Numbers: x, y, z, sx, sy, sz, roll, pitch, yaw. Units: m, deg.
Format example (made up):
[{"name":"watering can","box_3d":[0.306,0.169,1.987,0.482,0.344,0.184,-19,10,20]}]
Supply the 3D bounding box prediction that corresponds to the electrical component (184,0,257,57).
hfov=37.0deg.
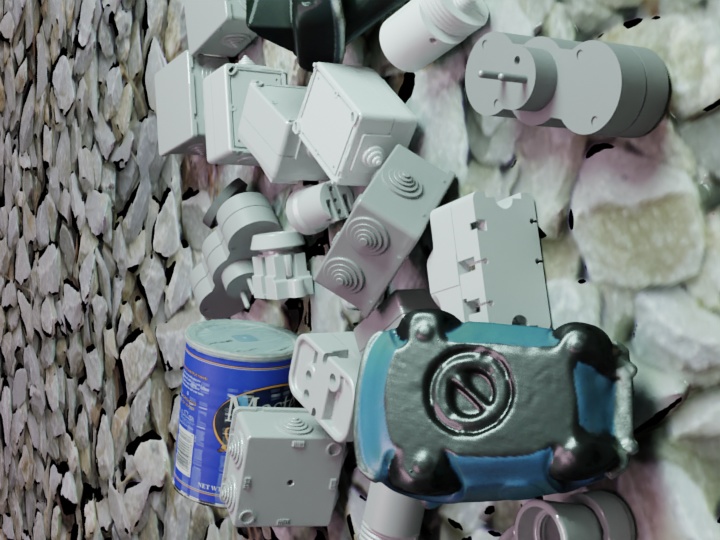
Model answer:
[{"name":"electrical component","box_3d":[-0.127,-0.258,1.022,0.100,0.048,0.099,-24,70,56]}]

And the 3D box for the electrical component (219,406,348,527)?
[{"name":"electrical component","box_3d":[-0.062,0.162,0.880,0.048,0.100,0.099,-130,48,-63]}]

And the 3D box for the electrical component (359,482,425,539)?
[{"name":"electrical component","box_3d":[0.026,0.176,0.789,0.043,0.043,0.081,36,120,52]}]

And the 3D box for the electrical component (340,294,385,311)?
[{"name":"electrical component","box_3d":[0.000,0.000,0.836,0.035,0.035,0.061,-21,70,56]}]

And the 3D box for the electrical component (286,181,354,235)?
[{"name":"electrical component","box_3d":[-0.032,-0.053,0.883,0.046,0.040,0.040,-16,77,51]}]

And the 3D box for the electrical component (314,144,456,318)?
[{"name":"electrical component","box_3d":[0.016,-0.029,0.753,0.099,0.048,0.099,-58,-1,40]}]

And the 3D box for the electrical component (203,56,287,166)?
[{"name":"electrical component","box_3d":[-0.105,-0.145,0.976,0.061,0.062,0.096,-13,79,57]}]

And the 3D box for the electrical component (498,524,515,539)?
[{"name":"electrical component","box_3d":[0.112,0.185,0.652,0.062,0.048,0.048,36,121,45]}]

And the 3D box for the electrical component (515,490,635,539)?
[{"name":"electrical component","box_3d":[0.124,0.151,0.620,0.045,0.055,0.045,2,92,58]}]

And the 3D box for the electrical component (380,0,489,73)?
[{"name":"electrical component","box_3d":[0.053,-0.172,0.740,0.081,0.043,0.043,-24,70,55]}]

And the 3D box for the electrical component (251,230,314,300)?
[{"name":"electrical component","box_3d":[-0.070,-0.005,0.938,0.066,0.048,0.055,1,99,59]}]

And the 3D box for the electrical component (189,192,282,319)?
[{"name":"electrical component","box_3d":[-0.112,0.001,0.998,0.138,0.052,0.073,-59,43,40]}]

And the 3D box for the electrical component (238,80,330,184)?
[{"name":"electrical component","box_3d":[-0.054,-0.109,0.895,0.096,0.062,0.061,50,131,46]}]

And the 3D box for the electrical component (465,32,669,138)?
[{"name":"electrical component","box_3d":[0.104,-0.111,0.630,0.138,0.074,0.052,25,111,55]}]

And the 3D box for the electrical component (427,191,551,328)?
[{"name":"electrical component","box_3d":[0.080,0.000,0.692,0.056,0.050,0.089,-21,72,57]}]

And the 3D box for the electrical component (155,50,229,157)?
[{"name":"electrical component","box_3d":[-0.167,-0.165,1.087,0.100,0.048,0.099,-14,79,57]}]

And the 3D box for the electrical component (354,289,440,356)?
[{"name":"electrical component","box_3d":[0.039,0.061,0.763,0.065,0.047,0.076,-46,53,48]}]

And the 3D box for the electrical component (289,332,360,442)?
[{"name":"electrical component","box_3d":[-0.006,0.087,0.823,0.095,0.059,0.053,38,122,51]}]

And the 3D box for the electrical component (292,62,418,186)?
[{"name":"electrical component","box_3d":[0.001,-0.105,0.807,0.096,0.061,0.061,55,135,42]}]
